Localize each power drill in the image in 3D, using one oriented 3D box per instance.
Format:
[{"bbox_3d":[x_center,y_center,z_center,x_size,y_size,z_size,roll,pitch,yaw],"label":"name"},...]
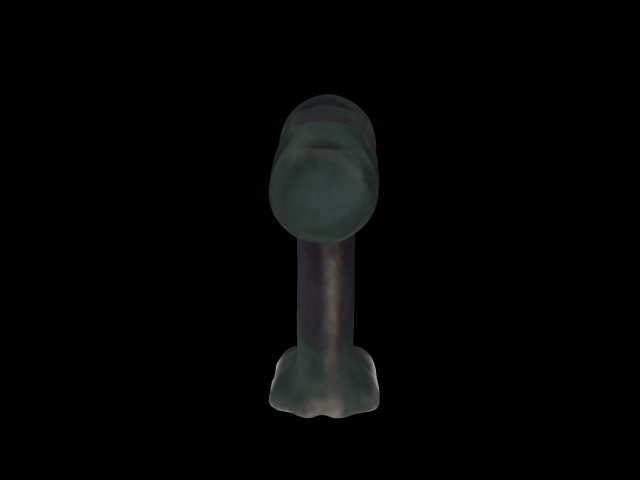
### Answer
[{"bbox_3d":[0.004,0.001,0.400,0.075,0.208,0.229,0,9,0],"label":"power drill"}]
